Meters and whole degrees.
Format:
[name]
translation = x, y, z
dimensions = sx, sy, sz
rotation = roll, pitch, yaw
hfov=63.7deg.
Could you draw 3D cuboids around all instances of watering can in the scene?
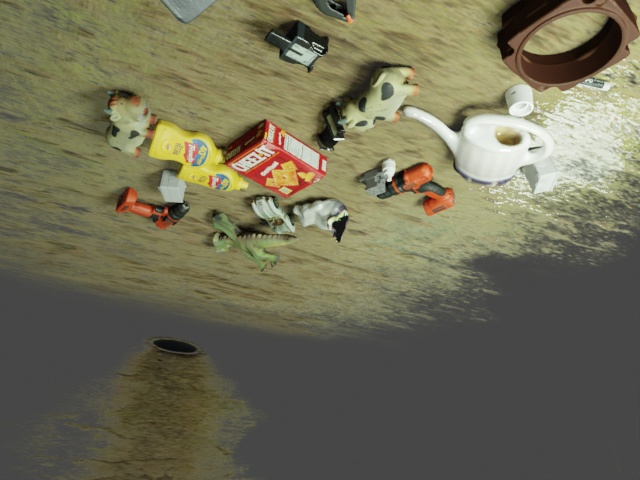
[watering can]
translation = 0.364, -0.230, 1.223
dimensions = 0.348, 0.106, 0.220
rotation = 13, 155, 11

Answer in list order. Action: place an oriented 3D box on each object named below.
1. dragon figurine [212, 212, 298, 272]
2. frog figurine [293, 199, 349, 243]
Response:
[dragon figurine]
translation = -0.244, -0.012, 1.665
dimensions = 0.241, 0.124, 0.405
rotation = 29, 153, -18
[frog figurine]
translation = 0.005, -0.079, 1.571
dimensions = 0.161, 0.123, 0.136
rotation = 29, 177, 33
